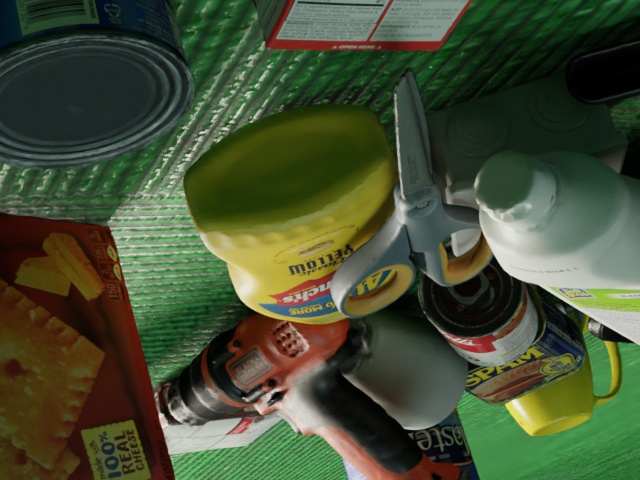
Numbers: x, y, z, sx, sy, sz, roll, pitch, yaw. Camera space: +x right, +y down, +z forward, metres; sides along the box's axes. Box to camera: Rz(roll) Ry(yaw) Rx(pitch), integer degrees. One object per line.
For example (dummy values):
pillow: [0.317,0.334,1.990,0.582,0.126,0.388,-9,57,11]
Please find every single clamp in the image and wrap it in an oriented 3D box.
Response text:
clamp: [0.226,-0.100,0.488,0.209,0.036,0.165,-8,171,-41]

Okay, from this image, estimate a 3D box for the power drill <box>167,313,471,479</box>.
power drill: [-0.004,0.132,0.717,0.185,0.187,0.057,-38,-174,45]

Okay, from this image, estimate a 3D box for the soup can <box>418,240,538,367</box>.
soup can: [0.109,0.044,0.720,0.068,0.068,0.102,-20,158,10]

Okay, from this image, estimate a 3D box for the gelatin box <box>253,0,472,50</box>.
gelatin box: [0.024,-0.103,0.373,0.073,0.030,0.089,-4,155,-23]

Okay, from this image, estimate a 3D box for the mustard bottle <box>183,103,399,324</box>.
mustard bottle: [-0.004,0.001,0.558,0.096,0.058,0.191,-22,158,-1]

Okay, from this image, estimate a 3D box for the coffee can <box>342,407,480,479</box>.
coffee can: [0.065,0.158,0.860,0.102,0.140,0.103,-14,157,-6]

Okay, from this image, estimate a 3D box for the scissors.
scissors: [0.028,-0.008,0.476,0.096,0.016,0.201,-30,154,11]

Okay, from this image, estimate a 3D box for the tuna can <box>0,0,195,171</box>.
tuna can: [-0.091,-0.061,0.387,0.086,0.034,0.086,-14,157,-6]

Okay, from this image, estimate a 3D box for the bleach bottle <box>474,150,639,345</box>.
bleach bottle: [0.164,0.011,0.518,0.103,0.068,0.250,-7,159,42]

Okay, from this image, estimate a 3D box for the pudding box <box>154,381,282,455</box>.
pudding box: [-0.090,0.139,0.849,0.113,0.039,0.090,1,153,-31]

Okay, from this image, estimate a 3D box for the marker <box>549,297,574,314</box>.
marker: [0.168,0.065,0.871,0.121,0.020,0.020,-23,156,17]

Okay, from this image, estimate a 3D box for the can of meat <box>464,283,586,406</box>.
can of meat: [0.143,0.082,0.823,0.102,0.057,0.083,-28,143,25]

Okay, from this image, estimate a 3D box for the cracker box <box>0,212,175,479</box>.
cracker box: [-0.175,0.066,0.456,0.213,0.164,0.072,7,146,-44]

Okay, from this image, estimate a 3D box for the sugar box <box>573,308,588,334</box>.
sugar box: [0.276,0.014,0.792,0.176,0.048,0.093,-16,158,2]
